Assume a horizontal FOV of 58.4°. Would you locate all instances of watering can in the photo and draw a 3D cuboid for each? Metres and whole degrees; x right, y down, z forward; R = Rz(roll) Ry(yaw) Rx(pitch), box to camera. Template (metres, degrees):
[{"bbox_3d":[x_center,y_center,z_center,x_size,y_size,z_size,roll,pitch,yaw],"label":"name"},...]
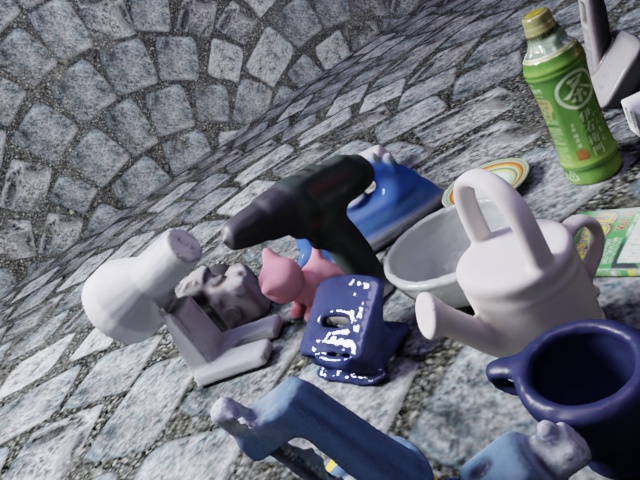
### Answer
[{"bbox_3d":[0.163,0.030,0.484,0.173,0.194,0.100,-43,24,-26],"label":"watering can"}]

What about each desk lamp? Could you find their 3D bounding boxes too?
[{"bbox_3d":[-0.194,0.094,0.801,0.203,0.214,0.118,-23,23,22],"label":"desk lamp"}]

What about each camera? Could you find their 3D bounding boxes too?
[{"bbox_3d":[-0.162,0.080,0.940,0.143,0.101,0.137,-27,22,13],"label":"camera"}]

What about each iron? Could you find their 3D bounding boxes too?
[{"bbox_3d":[0.058,-0.062,0.896,0.258,0.142,0.118,-30,22,6],"label":"iron"}]

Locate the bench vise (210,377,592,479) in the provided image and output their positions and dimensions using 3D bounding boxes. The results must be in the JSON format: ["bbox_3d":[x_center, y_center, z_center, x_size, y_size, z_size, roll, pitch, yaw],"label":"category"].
[{"bbox_3d":[0.047,0.145,0.357,0.207,0.220,0.121,-35,22,-7],"label":"bench vise"}]

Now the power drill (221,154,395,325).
[{"bbox_3d":[0.007,0.003,0.733,0.075,0.209,0.230,-2,36,51],"label":"power drill"}]

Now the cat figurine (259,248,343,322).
[{"bbox_3d":[-0.033,0.051,0.806,0.128,0.118,0.067,-44,25,-27],"label":"cat figurine"}]

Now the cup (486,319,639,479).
[{"bbox_3d":[0.183,0.119,0.402,0.117,0.095,0.092,-10,30,43],"label":"cup"}]

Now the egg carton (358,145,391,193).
[{"bbox_3d":[0.086,-0.119,1.079,0.107,0.069,0.150,-24,23,20],"label":"egg carton"}]

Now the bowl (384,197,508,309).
[{"bbox_3d":[0.162,0.026,0.657,0.167,0.075,0.167,-27,22,12],"label":"bowl"}]

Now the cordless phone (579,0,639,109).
[{"bbox_3d":[0.424,-0.299,0.855,0.094,0.185,0.147,-25,23,17],"label":"cordless phone"}]

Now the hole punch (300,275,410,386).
[{"bbox_3d":[0.032,0.101,0.649,0.108,0.091,0.101,-8,32,46],"label":"hole punch"}]

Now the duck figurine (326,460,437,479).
[{"bbox_3d":[0.035,0.196,0.446,0.104,0.086,0.077,-31,22,1],"label":"duck figurine"}]
